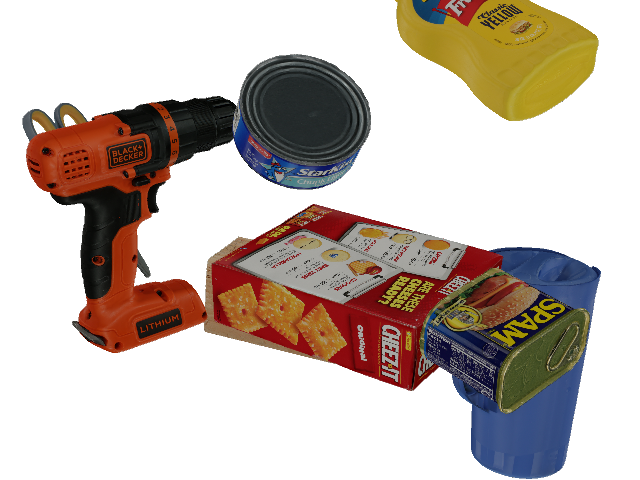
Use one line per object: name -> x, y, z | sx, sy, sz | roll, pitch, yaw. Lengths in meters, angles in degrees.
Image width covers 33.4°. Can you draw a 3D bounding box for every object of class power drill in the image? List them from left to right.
power drill -> -0.137, -0.017, 0.857 | 0.184, 0.188, 0.057 | -18, 25, -34

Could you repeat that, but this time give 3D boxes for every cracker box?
cracker box -> 0.033, 0.046, 0.973 | 0.214, 0.072, 0.163 | 17, 30, 31

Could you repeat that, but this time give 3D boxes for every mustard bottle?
mustard bottle -> 0.117, -0.172, 0.838 | 0.096, 0.058, 0.192 | -33, 55, -20

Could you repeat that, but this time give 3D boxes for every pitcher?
pitcher -> 0.221, 0.137, 1.183 | 0.149, 0.243, 0.145 | 6, 17, 11

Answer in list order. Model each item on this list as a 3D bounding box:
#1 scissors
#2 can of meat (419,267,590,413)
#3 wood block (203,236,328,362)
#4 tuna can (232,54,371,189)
scissors -> -0.226, -0.061, 1.094 | 0.016, 0.201, 0.096 | -26, 27, 27
can of meat -> 0.137, 0.071, 0.805 | 0.101, 0.057, 0.084 | -27, 41, -33
wood block -> -0.016, 0.069, 1.182 | 0.206, 0.091, 0.090 | 12, 22, 17
tuna can -> -0.013, -0.075, 0.685 | 0.086, 0.086, 0.034 | 0, -30, -17
